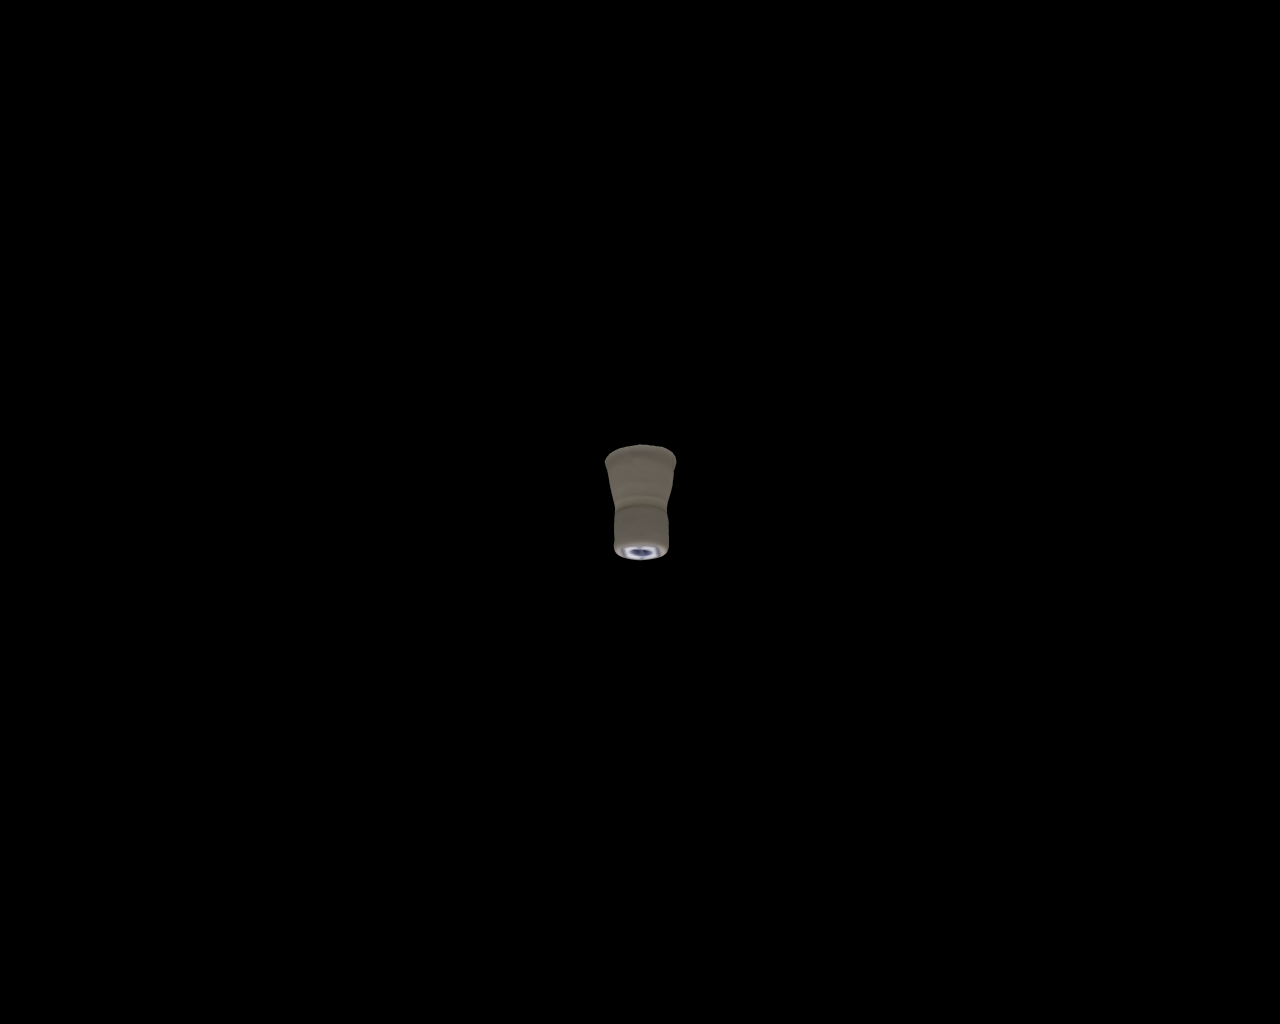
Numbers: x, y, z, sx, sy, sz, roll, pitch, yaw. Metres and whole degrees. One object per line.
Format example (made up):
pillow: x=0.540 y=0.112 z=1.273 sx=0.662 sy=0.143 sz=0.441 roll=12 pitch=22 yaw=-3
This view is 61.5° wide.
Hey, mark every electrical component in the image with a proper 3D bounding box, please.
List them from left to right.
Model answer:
electrical component: x=0.001 y=-0.003 z=0.650 sx=0.044 sy=0.065 sz=0.044 roll=0 pitch=-22 yaw=0
